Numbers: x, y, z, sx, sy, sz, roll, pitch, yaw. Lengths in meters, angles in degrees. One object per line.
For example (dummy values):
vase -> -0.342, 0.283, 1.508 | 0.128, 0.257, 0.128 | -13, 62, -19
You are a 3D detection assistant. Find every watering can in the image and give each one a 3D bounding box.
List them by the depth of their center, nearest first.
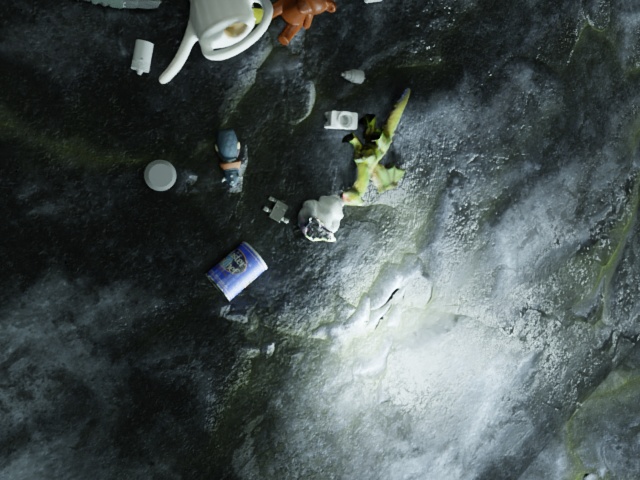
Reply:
watering can -> -0.285, -0.550, 1.312 | 0.346, 0.103, 0.227 | -21, 74, 14

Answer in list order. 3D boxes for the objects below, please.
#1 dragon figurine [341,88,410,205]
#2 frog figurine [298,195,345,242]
dragon figurine -> 0.200, -0.270, 1.649 | 0.414, 0.123, 0.238 | -46, 132, -13
frog figurine -> 0.005, -0.079, 1.567 | 0.136, 0.121, 0.163 | 34, 45, -19
